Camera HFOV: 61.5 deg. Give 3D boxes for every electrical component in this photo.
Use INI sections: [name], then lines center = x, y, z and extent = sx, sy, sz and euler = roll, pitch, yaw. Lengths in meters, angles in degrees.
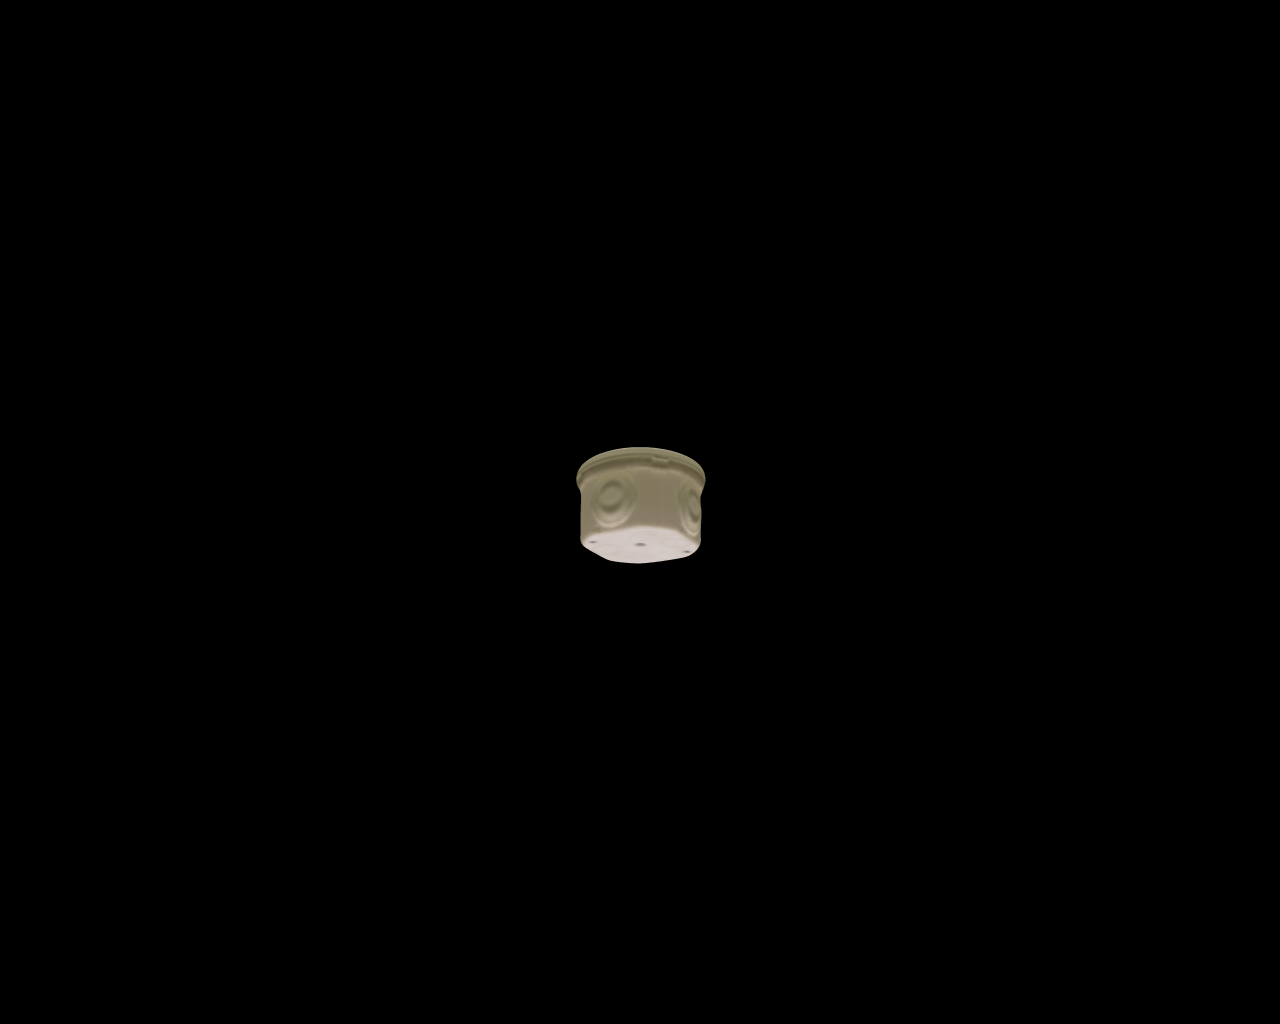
[electrical component]
center = 0.001, -0.003, 0.650
extent = 0.080, 0.051, 0.080
euler = 0, -20, 0
